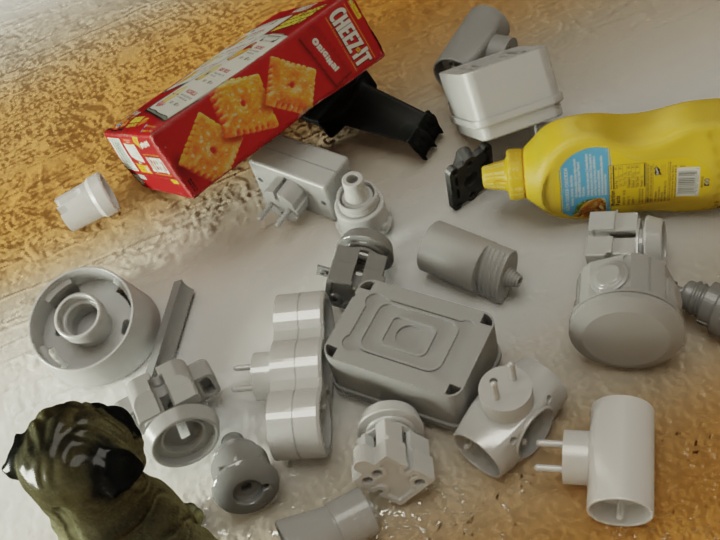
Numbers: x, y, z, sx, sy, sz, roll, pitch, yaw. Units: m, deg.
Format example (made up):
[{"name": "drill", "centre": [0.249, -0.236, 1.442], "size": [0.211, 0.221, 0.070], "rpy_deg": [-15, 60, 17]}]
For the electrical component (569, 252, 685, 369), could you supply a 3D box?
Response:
[{"name": "electrical component", "centre": [0.192, 0.030, 0.773], "size": [0.080, 0.080, 0.051], "rpy_deg": [1, 48, 14]}]

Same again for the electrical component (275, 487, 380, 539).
[{"name": "electrical component", "centre": [-0.020, 0.176, 0.733], "size": [0.065, 0.044, 0.044], "rpy_deg": [-25, 51, -13]}]

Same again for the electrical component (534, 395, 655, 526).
[{"name": "electrical component", "centre": [0.158, 0.127, 0.727], "size": [0.079, 0.043, 0.077], "rpy_deg": [1, 53, 14]}]

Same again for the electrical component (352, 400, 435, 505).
[{"name": "electrical component", "centre": [0.022, 0.125, 0.753], "size": [0.048, 0.066, 0.055], "rpy_deg": [-43, 31, 31]}]

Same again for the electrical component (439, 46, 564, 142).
[{"name": "electrical component", "centre": [0.118, -0.150, 0.910], "size": [0.078, 0.057, 0.113], "rpy_deg": [-19, 13, -2]}]

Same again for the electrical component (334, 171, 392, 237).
[{"name": "electrical component", "centre": [-0.001, -0.055, 0.894], "size": [0.048, 0.062, 0.048], "rpy_deg": [-7, 52, 8]}]

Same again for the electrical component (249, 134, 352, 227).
[{"name": "electrical component", "centre": [-0.059, -0.068, 0.929], "size": [0.083, 0.047, 0.075], "rpy_deg": [22, 63, 27]}]

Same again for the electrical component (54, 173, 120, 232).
[{"name": "electrical component", "centre": [-0.247, -0.060, 0.972], "size": [0.046, 0.040, 0.040], "rpy_deg": [-28, 52, -2]}]

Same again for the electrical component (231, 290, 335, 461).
[{"name": "electrical component", "centre": [-0.061, 0.079, 0.810], "size": [0.074, 0.052, 0.138], "rpy_deg": [-6, 52, 8]}]

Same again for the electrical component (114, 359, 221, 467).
[{"name": "electrical component", "centre": [-0.138, 0.109, 0.801], "size": [0.078, 0.058, 0.057], "rpy_deg": [-27, 46, -7]}]

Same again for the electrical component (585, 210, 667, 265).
[{"name": "electrical component", "centre": [0.206, -0.018, 0.828], "size": [0.055, 0.048, 0.066], "rpy_deg": [-1, 52, 22]}]

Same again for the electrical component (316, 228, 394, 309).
[{"name": "electrical component", "centre": [0.000, 0.000, 0.860], "size": [0.066, 0.048, 0.055], "rpy_deg": [14, 56, 3]}]

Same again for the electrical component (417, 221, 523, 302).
[{"name": "electrical component", "centre": [0.090, -0.005, 0.846], "size": [0.081, 0.043, 0.043], "rpy_deg": [24, 61, 28]}]

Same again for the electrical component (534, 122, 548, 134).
[{"name": "electrical component", "centre": [0.176, -0.105, 0.903], "size": [0.055, 0.045, 0.045], "rpy_deg": [-4, 52, 10]}]

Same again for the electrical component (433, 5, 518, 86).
[{"name": "electrical component", "centre": [0.119, -0.199, 0.989], "size": [0.079, 0.044, 0.077], "rpy_deg": [18, 59, 25]}]

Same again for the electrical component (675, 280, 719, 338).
[{"name": "electrical component", "centre": [0.262, 0.028, 0.782], "size": [0.078, 0.040, 0.040], "rpy_deg": [26, 62, 29]}]

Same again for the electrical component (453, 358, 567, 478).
[{"name": "electrical component", "centre": [0.103, 0.093, 0.744], "size": [0.044, 0.079, 0.077], "rpy_deg": [31, 65, 33]}]

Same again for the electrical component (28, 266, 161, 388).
[{"name": "electrical component", "centre": [-0.218, 0.047, 0.880], "size": [0.099, 0.064, 0.099], "rpy_deg": [-5, 66, 10]}]

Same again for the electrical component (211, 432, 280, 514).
[{"name": "electrical component", "centre": [-0.087, 0.141, 0.776], "size": [0.048, 0.048, 0.062], "rpy_deg": [-23, 31, -5]}]

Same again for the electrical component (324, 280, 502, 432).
[{"name": "electrical component", "centre": [0.040, 0.064, 0.795], "size": [0.113, 0.057, 0.078], "rpy_deg": [16, 58, 24]}]
